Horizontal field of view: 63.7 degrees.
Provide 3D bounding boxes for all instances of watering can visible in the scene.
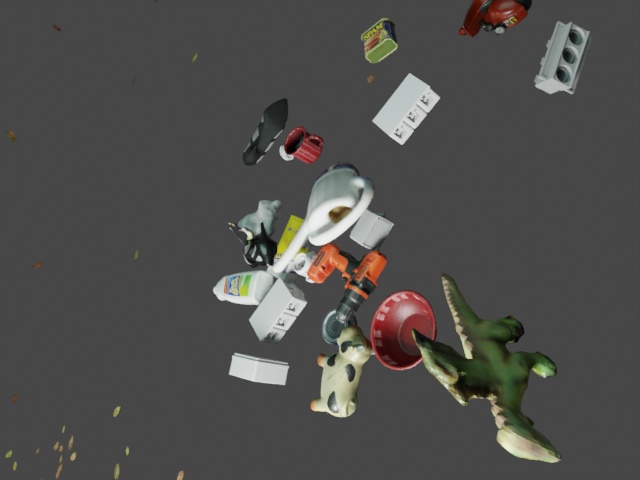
[{"bbox_3d":[0.004,-0.066,1.314,0.343,0.103,0.230,-35,31,30],"label":"watering can"}]

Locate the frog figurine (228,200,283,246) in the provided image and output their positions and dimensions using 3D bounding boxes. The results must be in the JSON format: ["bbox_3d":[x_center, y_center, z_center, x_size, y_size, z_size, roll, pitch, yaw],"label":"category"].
[{"bbox_3d":[-0.176,-0.052,1.560,0.162,0.121,0.137,-39,22,-27],"label":"frog figurine"}]

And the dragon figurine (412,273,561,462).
[{"bbox_3d":[0.250,0.183,0.852,0.120,0.241,0.418,-54,42,21],"label":"dragon figurine"}]
